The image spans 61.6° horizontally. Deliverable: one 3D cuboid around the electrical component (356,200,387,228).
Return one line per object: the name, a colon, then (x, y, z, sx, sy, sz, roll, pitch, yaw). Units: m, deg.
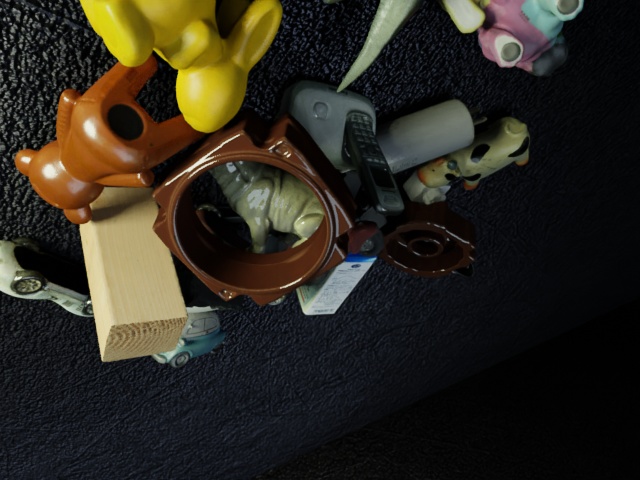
electrical component: (0.085, -0.041, 0.912, 0.094, 0.021, 0.063, -37, 137, -5)

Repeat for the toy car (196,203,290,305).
toy car: (-0.118, 0.027, 0.794, 0.053, 0.089, 0.202, -38, 129, 12)

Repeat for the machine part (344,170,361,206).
machine part: (0.043, -0.069, 0.886, 0.084, 0.039, 0.138, -30, 154, -39)

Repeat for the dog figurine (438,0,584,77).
dog figurine: (0.230, -0.279, 0.656, 0.108, 0.191, 0.219, -44, 179, 24)

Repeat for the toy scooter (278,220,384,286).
toy scooter: (-0.002, -0.003, 0.854, 0.184, 0.075, 0.135, -26, 129, 28)

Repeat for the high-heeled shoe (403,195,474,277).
high-heeled shoe: (0.219, 0.002, 1.028, 0.086, 0.145, 0.248, -47, 152, 9)

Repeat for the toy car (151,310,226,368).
toy car: (-0.242, 0.160, 0.993, 0.161, 0.109, 0.102, -4, 127, -47)

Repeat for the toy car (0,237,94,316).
toy car: (-0.373, 0.057, 0.759, 0.056, 0.074, 0.201, -34, 149, 9)

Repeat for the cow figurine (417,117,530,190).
cow figurine: (0.255, -0.142, 0.898, 0.195, 0.085, 0.127, -24, 156, 3)

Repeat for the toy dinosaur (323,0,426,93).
toy dinosaur: (0.099, -0.317, 0.488, 0.192, 0.131, 0.404, -18, 155, -12)

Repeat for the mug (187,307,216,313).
mug: (-0.204, 0.084, 0.921, 0.107, 0.081, 0.109, -20, 156, 10)

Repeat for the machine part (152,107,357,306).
machine part: (-0.075, -0.032, 0.627, 0.201, 0.087, 0.201, -30, 119, 18)

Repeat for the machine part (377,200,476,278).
machine part: (0.188, 0.001, 0.960, 0.179, 0.056, 0.179, 10, 147, 7)

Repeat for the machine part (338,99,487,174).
machine part: (0.138, -0.149, 0.805, 0.243, 0.079, 0.079, -21, 150, -9)

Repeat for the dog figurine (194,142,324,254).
dog figurine: (-0.057, -0.078, 0.699, 0.172, 0.121, 0.190, -17, 133, -1)

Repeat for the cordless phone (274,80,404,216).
cordless phone: (0.026, -0.106, 0.686, 0.146, 0.184, 0.088, 3, 144, -39)

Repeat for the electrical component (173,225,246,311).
electrical component: (-0.167, 0.041, 0.834, 0.058, 0.134, 0.115, -6, 168, 39)

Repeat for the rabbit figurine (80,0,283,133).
rabbit figurine: (-0.121, -0.190, 0.515, 0.162, 0.122, 0.173, -39, 133, -19)

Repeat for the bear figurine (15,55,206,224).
bear figurine: (-0.238, -0.101, 0.594, 0.196, 0.120, 0.132, -20, -154, 47)
